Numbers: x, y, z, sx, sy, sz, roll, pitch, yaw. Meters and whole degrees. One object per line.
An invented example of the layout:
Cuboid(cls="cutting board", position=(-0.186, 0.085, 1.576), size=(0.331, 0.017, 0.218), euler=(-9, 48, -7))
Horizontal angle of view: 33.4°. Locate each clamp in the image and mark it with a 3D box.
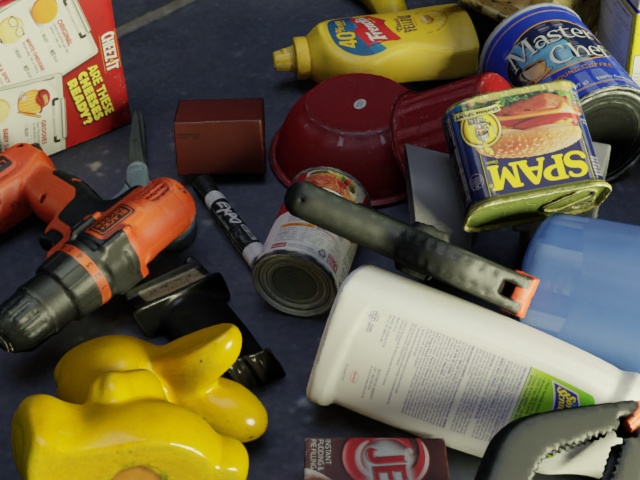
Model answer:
Cuboid(cls="clamp", position=(0.066, 0.006, 0.725), size=(0.171, 0.039, 0.120), euler=(27, 10, 16))
Cuboid(cls="clamp", position=(0.103, 0.157, 0.594), size=(0.164, 0.036, 0.209), euler=(40, 71, 10))

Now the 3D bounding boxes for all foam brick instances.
Cuboid(cls="foam brick", position=(-0.086, -0.090, 0.929), size=(0.078, 0.053, 0.051), euler=(-1, 30, 1))

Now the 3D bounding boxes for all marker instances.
Cuboid(cls="marker", position=(-0.075, -0.017, 0.879), size=(0.020, 0.020, 0.121), euler=(-21, 45, -19))

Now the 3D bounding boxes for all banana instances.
Cuboid(cls="banana", position=(0.035, -0.270, 1.144), size=(0.198, 0.037, 0.069), euler=(33, 72, 35))

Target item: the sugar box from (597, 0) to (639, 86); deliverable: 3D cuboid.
Cuboid(cls="sugar box", position=(0.283, -0.205, 0.950), size=(0.048, 0.176, 0.093), euler=(-6, 42, -4))

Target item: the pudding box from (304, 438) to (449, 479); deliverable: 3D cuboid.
Cuboid(cls="pudding box", position=(0.035, 0.173, 0.647), size=(0.090, 0.039, 0.113), euler=(-1, 43, 1))

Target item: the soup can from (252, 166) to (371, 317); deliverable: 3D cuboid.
Cuboid(cls="soup can", position=(-0.005, 0.001, 0.819), size=(0.068, 0.068, 0.102), euler=(9, 44, 13))

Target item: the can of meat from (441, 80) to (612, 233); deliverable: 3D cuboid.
Cuboid(cls="can of meat", position=(0.142, -0.059, 0.751), size=(0.102, 0.057, 0.084), euler=(-10, 72, -4))

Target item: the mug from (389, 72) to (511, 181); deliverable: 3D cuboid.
Cuboid(cls="mug", position=(0.123, -0.084, 0.880), size=(0.082, 0.117, 0.093), euler=(-14, 62, 36))

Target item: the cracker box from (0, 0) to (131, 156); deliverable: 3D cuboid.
Cuboid(cls="cracker box", position=(-0.282, -0.143, 0.923), size=(0.213, 0.164, 0.072), euler=(-27, 50, -24))

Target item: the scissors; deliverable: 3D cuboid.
Cuboid(cls="scissors", position=(-0.141, -0.051, 0.924), size=(0.096, 0.016, 0.201), euler=(5, 43, 7))

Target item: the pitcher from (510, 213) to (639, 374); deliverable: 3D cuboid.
Cuboid(cls="pitcher", position=(0.259, 0.047, 0.704), size=(0.243, 0.145, 0.149), euler=(14, 42, 22))

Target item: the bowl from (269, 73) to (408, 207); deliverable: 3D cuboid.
Cuboid(cls="bowl", position=(0.034, -0.099, 0.937), size=(0.162, 0.055, 0.162), euler=(-2, 42, 1))

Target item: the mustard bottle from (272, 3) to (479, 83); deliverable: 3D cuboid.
Cuboid(cls="mustard bottle", position=(0.050, -0.183, 1.027), size=(0.191, 0.058, 0.096), euler=(-8, 41, -5))

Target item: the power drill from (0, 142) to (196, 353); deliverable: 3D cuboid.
Cuboid(cls="power drill", position=(-0.215, -0.001, 0.825), size=(0.188, 0.057, 0.184), euler=(23, 50, 35))

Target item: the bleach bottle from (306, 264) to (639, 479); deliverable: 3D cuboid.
Cuboid(cls="bleach bottle", position=(0.122, 0.105, 0.688), size=(0.251, 0.103, 0.068), euler=(22, 20, 16))

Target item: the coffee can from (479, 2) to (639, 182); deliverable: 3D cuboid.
Cuboid(cls="coffee can", position=(0.211, -0.126, 0.922), size=(0.102, 0.103, 0.140), euler=(-12, 43, -10))
